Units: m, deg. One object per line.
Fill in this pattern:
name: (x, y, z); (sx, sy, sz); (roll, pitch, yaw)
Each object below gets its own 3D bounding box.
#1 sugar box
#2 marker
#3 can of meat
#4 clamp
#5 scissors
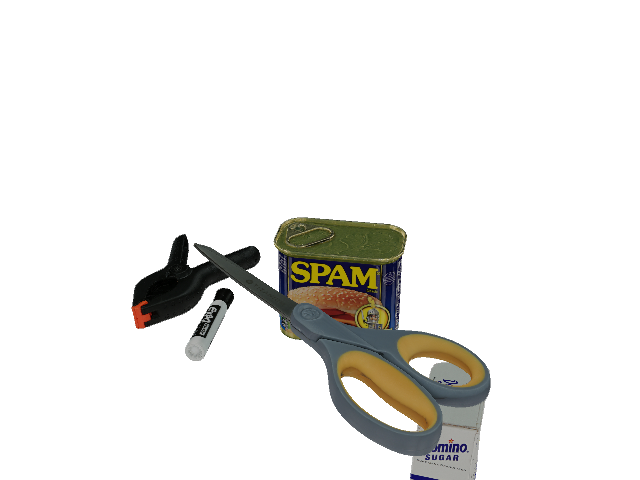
sugar box: (0.080, 0.180, 0.723); (0.048, 0.176, 0.093); (6, 18, 11)
marker: (-0.104, 0.077, 1.018); (0.020, 0.020, 0.121); (0, 23, 10)
can of meat: (0.015, 0.034, 0.851); (0.102, 0.084, 0.057); (5, 30, 8)
clamp: (-0.148, 0.045, 1.222); (0.120, 0.039, 0.171); (-1, 32, 26)
scissors: (0.014, 0.045, 0.587); (0.096, 0.016, 0.202); (-10, 36, -29)
